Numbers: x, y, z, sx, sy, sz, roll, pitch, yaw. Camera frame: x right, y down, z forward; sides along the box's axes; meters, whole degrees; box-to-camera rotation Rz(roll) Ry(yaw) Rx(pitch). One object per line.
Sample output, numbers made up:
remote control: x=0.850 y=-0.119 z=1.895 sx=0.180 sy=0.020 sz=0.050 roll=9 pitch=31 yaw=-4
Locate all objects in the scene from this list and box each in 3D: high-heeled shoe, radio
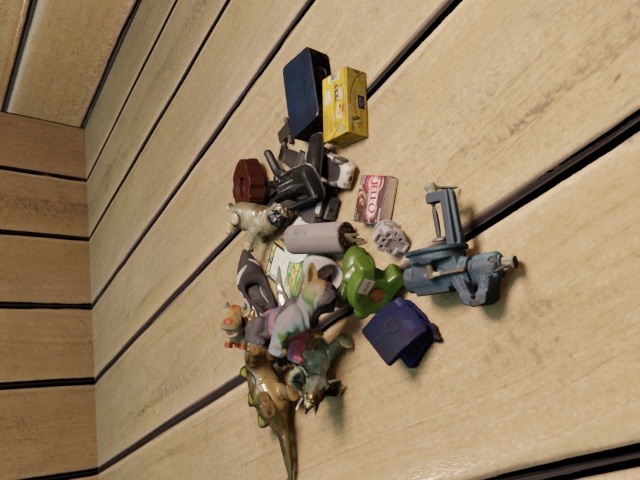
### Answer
high-heeled shoe: x=-0.177 y=0.137 z=1.528 sx=0.248 sy=0.086 sz=0.145 roll=71 pitch=160 yaw=5
radio: x=-0.028 y=-0.391 z=1.447 sx=0.131 sy=0.073 sz=0.229 roll=-28 pitch=64 yaw=46

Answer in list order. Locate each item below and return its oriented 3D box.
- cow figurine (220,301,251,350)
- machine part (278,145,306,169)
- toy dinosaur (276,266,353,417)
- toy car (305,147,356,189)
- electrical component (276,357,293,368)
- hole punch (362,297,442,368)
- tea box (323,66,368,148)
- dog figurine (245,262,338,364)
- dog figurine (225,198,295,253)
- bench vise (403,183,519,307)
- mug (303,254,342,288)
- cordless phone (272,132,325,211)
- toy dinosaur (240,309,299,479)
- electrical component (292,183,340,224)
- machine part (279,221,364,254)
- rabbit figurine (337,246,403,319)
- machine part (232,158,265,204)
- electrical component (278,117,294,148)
cow figurine: x=-0.229 y=0.247 z=1.531 sx=0.086 sy=0.194 sz=0.127 roll=2 pitch=76 yaw=11
machine part: x=-0.072 y=-0.221 z=1.504 sx=0.139 sy=0.039 sz=0.084 roll=40 pitch=121 yaw=47
toy dinosaur: x=-0.043 y=0.251 z=1.334 sx=0.192 sy=0.131 sz=0.405 roll=-64 pitch=35 yaw=23
toy car: x=0.021 y=-0.188 z=1.363 sx=0.202 sy=0.056 sz=0.073 roll=39 pitch=122 yaw=50
electrical component: x=-0.088 y=0.294 z=1.440 sx=0.078 sy=0.045 sz=0.102 roll=-139 pitch=63 yaw=-80
hole punch: x=0.160 y=0.187 z=1.092 sx=0.115 sy=0.092 sz=0.142 roll=-63 pitch=38 yaw=19
tea box: x=0.061 y=-0.324 z=1.319 sx=0.098 sy=0.068 sz=0.169 roll=-12 pitch=76 yaw=52
dog figurine: x=-0.056 y=0.156 z=1.202 sx=0.192 sy=0.108 sz=0.219 roll=14 pitch=74 yaw=45
dog figurine: x=-0.173 y=-0.081 z=1.525 sx=0.190 sy=0.172 sz=0.121 roll=-46 pitch=6 yaw=36
bench vise: x=0.242 y=0.006 z=0.985 sx=0.224 sy=0.129 sz=0.240 roll=-19 pitch=76 yaw=51
mug: x=-0.002 y=0.085 z=1.336 sx=0.107 sy=0.081 sz=0.109 roll=-130 pitch=50 yaw=-57
cordless phone: x=-0.045 y=-0.175 z=1.350 sx=0.147 sy=0.088 sz=0.184 roll=-16 pitch=61 yaw=53
toy dinosaur: x=-0.129 y=0.410 z=1.400 sx=0.198 sy=0.105 sz=0.471 roll=130 pitch=128 yaw=-63
electrical component: x=-0.007 y=-0.096 z=1.382 sx=0.134 sy=0.058 sz=0.114 roll=32 pitch=112 yaw=50
machine part: x=-0.003 y=-0.004 z=1.309 sx=0.243 sy=0.079 sz=0.079 roll=-1 pitch=83 yaw=37
rabbit figurine: x=0.099 y=0.087 z=1.194 sx=0.170 sy=0.121 sz=0.159 roll=-114 pitch=37 yaw=-60
machine part: x=-0.222 y=-0.162 z=1.651 sx=0.179 sy=0.056 sz=0.179 roll=4 pitch=94 yaw=64
electrical component: x=-0.100 y=-0.310 z=1.568 sx=0.063 sy=0.021 sz=0.094 roll=-38 pitch=56 yaw=44
